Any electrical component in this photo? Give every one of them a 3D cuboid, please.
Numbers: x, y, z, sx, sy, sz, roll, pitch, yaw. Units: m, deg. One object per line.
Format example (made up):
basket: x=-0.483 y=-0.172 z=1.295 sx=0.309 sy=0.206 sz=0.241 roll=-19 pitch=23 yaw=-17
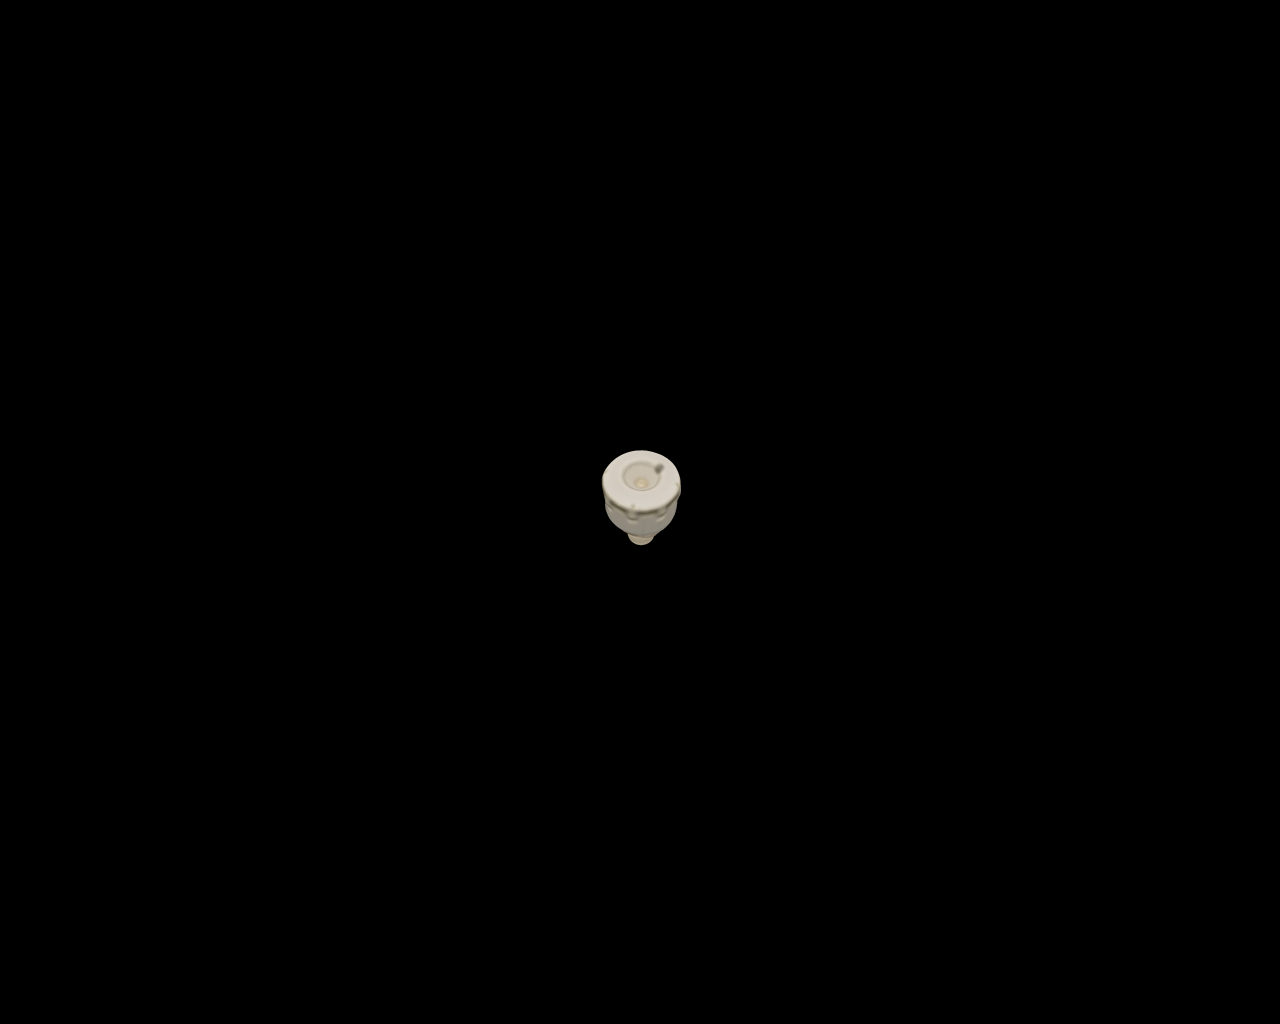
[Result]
electrical component: x=0.001 y=-0.003 z=0.650 sx=0.048 sy=0.048 sz=0.062 roll=0 pitch=-38 yaw=0
